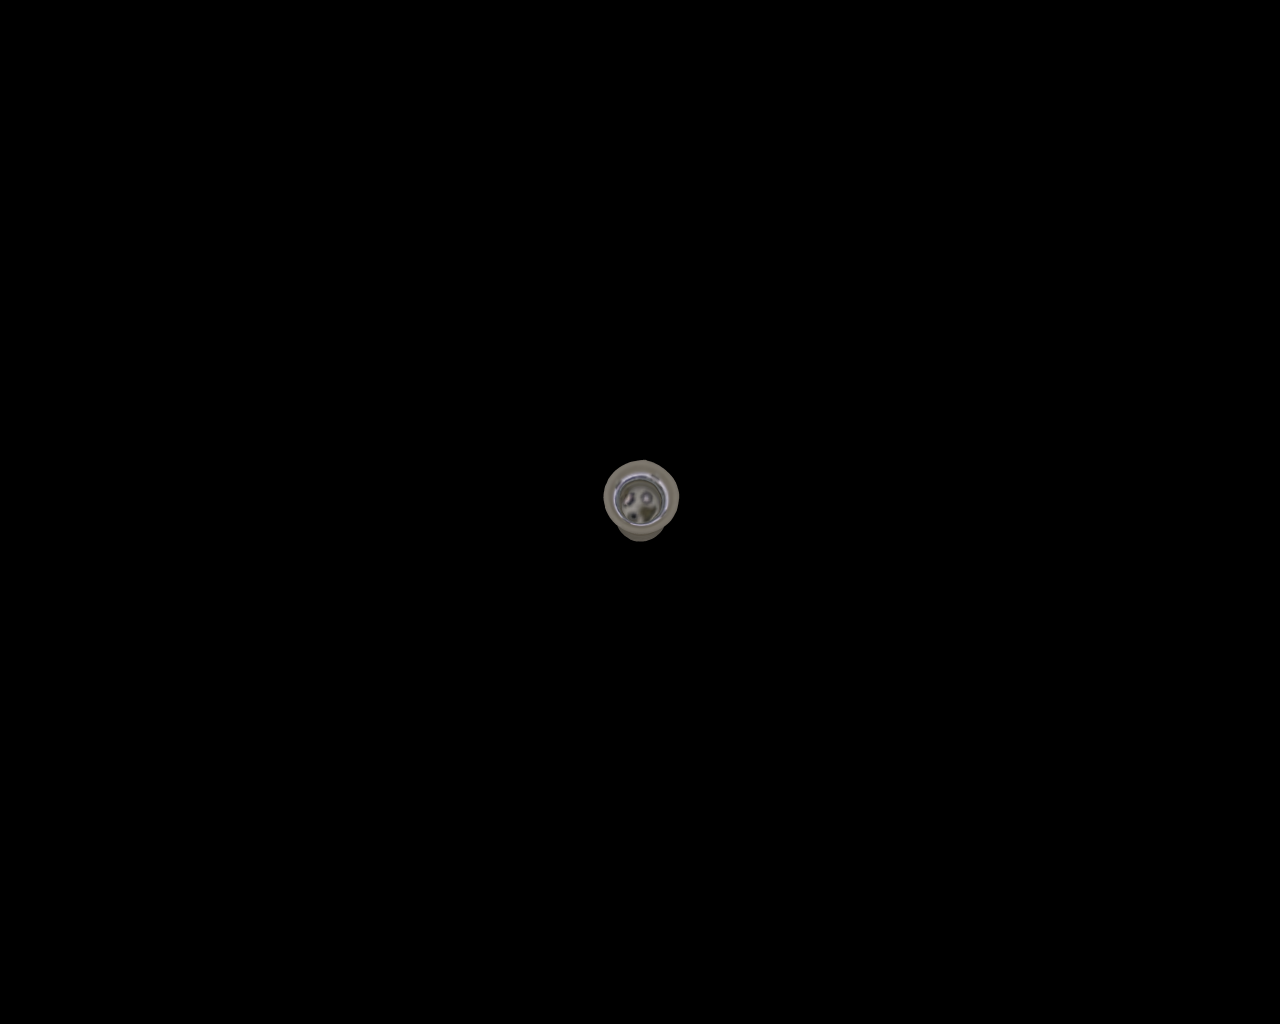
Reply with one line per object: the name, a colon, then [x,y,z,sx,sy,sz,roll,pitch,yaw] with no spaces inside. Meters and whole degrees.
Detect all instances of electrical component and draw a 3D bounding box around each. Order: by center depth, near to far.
electrical component: [0.001,-0.003,0.650,0.044,0.044,0.065,0,-12,0]
